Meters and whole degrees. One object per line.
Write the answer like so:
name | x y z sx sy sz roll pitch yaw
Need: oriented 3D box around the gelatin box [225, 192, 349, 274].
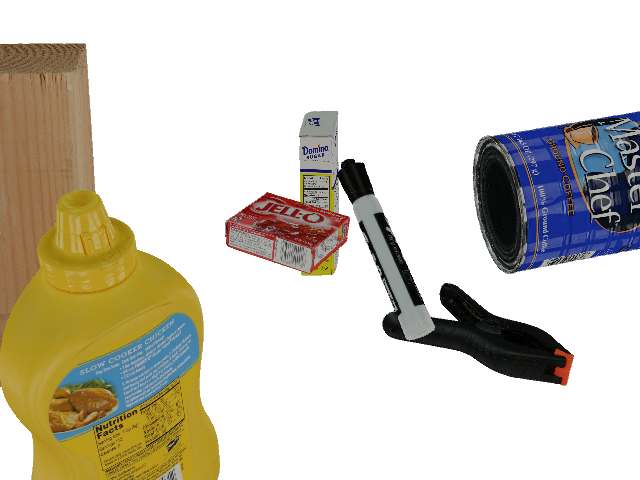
gelatin box | -0.029 -0.009 0.953 0.089 0.030 0.073 18 30 22

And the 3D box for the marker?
marker | 0.039 0.003 0.658 0.020 0.121 0.020 -20 -18 -7

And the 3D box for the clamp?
clamp | 0.156 0.085 0.992 0.172 0.039 0.120 20 31 22

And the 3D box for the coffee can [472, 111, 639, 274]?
coffee can | 0.195 -0.037 0.784 0.140 0.103 0.103 -10 1 -8

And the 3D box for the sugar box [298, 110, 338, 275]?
sugar box | -0.001 -0.056 1.258 0.048 0.176 0.093 -1 24 5

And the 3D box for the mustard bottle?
mustard bottle | -0.097 0.061 0.492 0.096 0.192 0.058 -28 44 -32

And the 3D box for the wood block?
wood block | -0.194 -0.017 0.691 0.090 0.206 0.090 -1 22 -7
